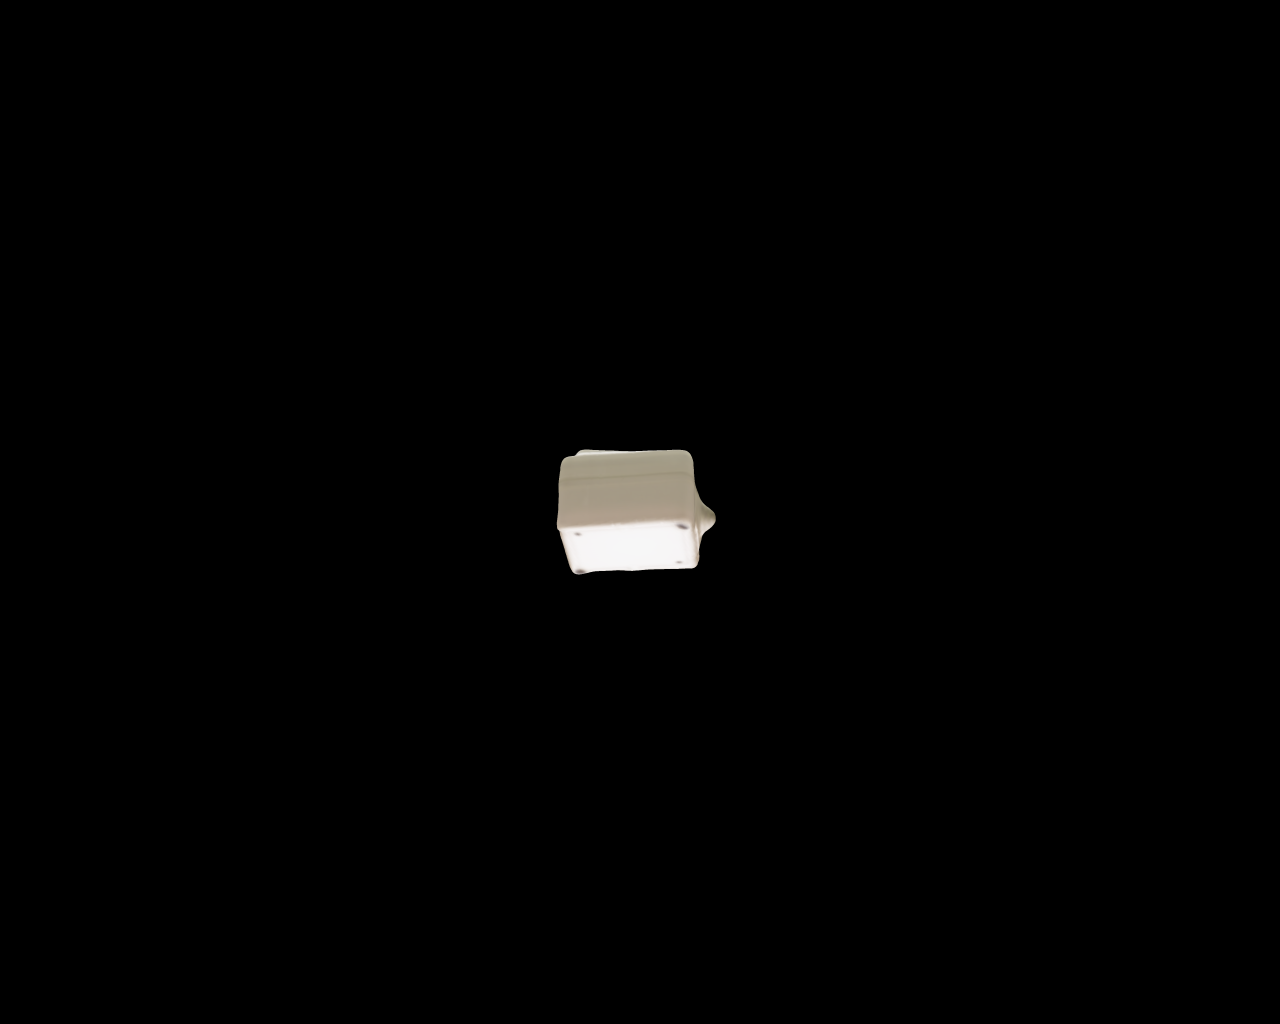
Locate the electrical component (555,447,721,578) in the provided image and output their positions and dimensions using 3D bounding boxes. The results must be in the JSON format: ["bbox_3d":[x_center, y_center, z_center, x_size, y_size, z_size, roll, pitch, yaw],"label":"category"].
[{"bbox_3d":[0.001,-0.003,0.650,0.096,0.061,0.061,-3,-32,5],"label":"electrical component"}]
